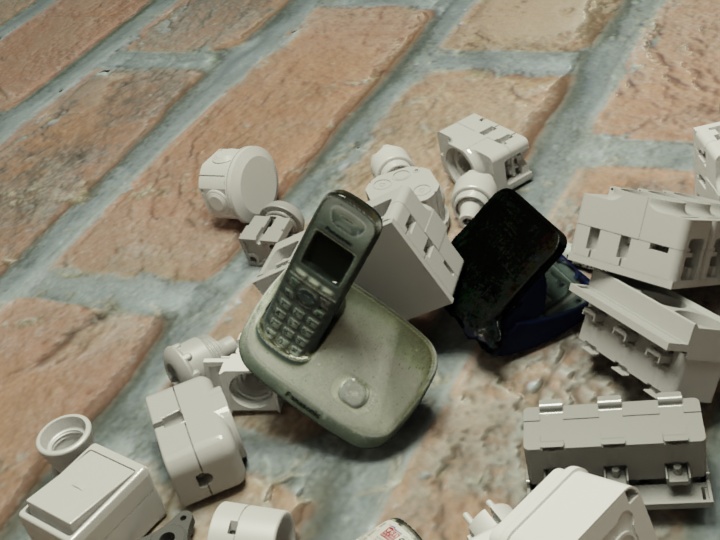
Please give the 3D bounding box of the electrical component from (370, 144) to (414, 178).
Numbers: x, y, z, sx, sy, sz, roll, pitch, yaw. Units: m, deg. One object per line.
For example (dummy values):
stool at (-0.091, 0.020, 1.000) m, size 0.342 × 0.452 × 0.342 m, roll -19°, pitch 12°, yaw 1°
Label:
electrical component at (0.037, -0.099, 1.112) m, size 0.043 × 0.043 × 0.062 m, roll -18°, pitch 36°, yaw -5°

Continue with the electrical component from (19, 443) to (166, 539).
electrical component at (-0.195, 0.175, 0.804) m, size 0.062 × 0.061 × 0.096 m, roll 15°, pitch 45°, yaw 34°

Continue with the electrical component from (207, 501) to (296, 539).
electrical component at (-0.075, 0.191, 0.748) m, size 0.047 × 0.055 × 0.055 m, roll 1°, pitch 38°, yaw 15°

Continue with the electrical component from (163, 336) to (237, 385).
electrical component at (-0.135, 0.077, 0.931) m, size 0.062 × 0.048 × 0.048 m, roll -27°, pitch 37°, yaw -30°

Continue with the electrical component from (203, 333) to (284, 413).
electrical component at (-0.085, 0.084, 0.902) m, size 0.081 × 0.042 × 0.063 m, roll -1°, pitch 33°, yaw 10°

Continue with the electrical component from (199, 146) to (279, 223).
electrical component at (-0.126, -0.089, 1.124) m, size 0.051 × 0.080 × 0.080 m, roll 5°, pitch 40°, yaw 32°

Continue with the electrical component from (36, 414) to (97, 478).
electrical component at (-0.226, 0.149, 0.854) m, size 0.045 × 0.055 × 0.045 m, roll -9°, pitch 36°, yaw 7°

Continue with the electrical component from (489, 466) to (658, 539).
electrical component at (0.134, 0.182, 0.633) m, size 0.078 × 0.113 × 0.057 m, roll -37°, pitch 24°, yaw -28°

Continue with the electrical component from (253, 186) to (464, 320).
electrical component at (0.000, 0.000, 0.905) m, size 0.150 × 0.089 × 0.061 m, roll -22°, pitch 27°, yaw 33°

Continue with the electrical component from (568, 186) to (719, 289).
electrical component at (0.247, -0.029, 0.865) m, size 0.089 × 0.061 × 0.150 m, roll 19°, pitch 13°, yaw 37°

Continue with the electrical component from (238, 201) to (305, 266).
electrical component at (-0.085, -0.035, 1.065) m, size 0.066 × 0.048 × 0.055 m, roll 5°, pitch 47°, yaw 26°

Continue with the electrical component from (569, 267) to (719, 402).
electrical component at (0.219, 0.049, 0.806) m, size 0.079 × 0.063 × 0.121 m, roll 6°, pitch 16°, yaw -26°

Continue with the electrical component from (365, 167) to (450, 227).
electrical component at (0.045, -0.060, 1.048) m, size 0.080 × 0.051 × 0.080 m, roll -9°, pitch 36°, yaw 7°

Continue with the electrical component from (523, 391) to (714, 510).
electrical component at (0.175, 0.125, 0.743) m, size 0.121 × 0.063 × 0.078 m, roll -5°, pitch 37°, yaw 12°

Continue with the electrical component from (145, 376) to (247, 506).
electrical component at (-0.126, 0.131, 0.846) m, size 0.059 × 0.053 × 0.095 m, roll -21°, pitch 36°, yaw -10°

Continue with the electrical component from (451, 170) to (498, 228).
electrical component at (0.109, -0.064, 1.039) m, size 0.043 × 0.043 × 0.062 m, roll -1°, pitch 39°, yaw 18°

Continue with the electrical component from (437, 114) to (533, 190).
electrical component at (0.124, -0.115, 1.097) m, size 0.056 × 0.050 × 0.089 m, roll -29°, pitch 38°, yaw -21°

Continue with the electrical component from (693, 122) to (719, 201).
electrical component at (0.377, -0.089, 0.942) m, size 0.150 × 0.089 × 0.061 m, roll -13°, pitch 36°, yaw 2°

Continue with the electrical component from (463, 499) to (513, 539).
electrical component at (0.096, 0.180, 0.709) m, size 0.083 × 0.047 × 0.075 m, roll -25°, pitch 37°, yaw -14°
